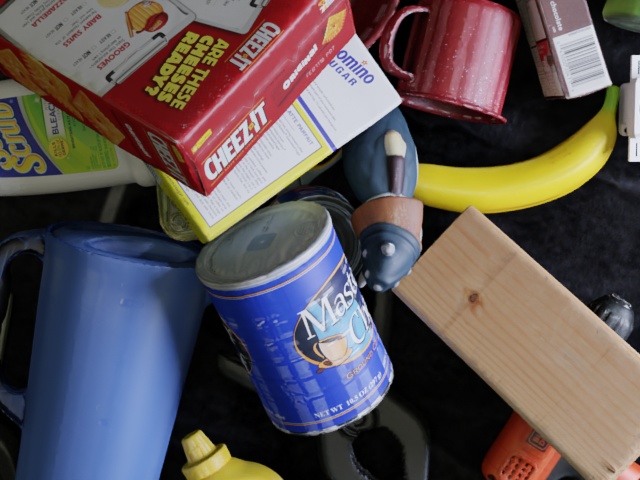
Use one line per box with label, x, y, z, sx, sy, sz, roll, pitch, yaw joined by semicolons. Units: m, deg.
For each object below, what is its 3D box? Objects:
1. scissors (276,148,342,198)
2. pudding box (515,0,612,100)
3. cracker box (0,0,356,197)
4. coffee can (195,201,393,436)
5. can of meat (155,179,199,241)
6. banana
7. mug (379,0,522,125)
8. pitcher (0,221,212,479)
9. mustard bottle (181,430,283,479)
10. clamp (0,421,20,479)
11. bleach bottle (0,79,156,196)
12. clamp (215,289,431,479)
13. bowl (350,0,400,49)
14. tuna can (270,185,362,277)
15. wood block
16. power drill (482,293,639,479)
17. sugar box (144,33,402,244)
scissors;-0.042;-0.041;0.866;0.096;0.016;0.202;31;95;-4
pudding box;0.179;-0.164;0.810;0.039;0.090;0.113;-17;96;5
cracker box;-0.109;-0.146;0.731;0.214;0.072;0.164;31;71;28
coffee can;-0.017;0.057;0.781;0.103;0.103;0.140;-21;117;4
can of meat;-0.094;-0.054;0.833;0.057;0.084;0.102;-5;96;2
banana;0.154;-0.057;0.852;0.198;0.037;0.069;-20;79;3
mug;0.096;-0.141;0.811;0.117;0.093;0.081;13;92;-28
pitcher;-0.178;0.109;0.835;0.149;0.144;0.243;20;102;37
mustard bottle;-0.059;0.242;0.877;0.096;0.058;0.191;-28;95;9
clamp;-0.300;0.153;0.876;0.171;0.039;0.120;35;118;-10
bleach bottle;-0.255;-0.073;0.849;0.251;0.068;0.102;-10;98;5
clamp;0.036;0.134;0.873;0.164;0.036;0.210;-36;90;6
bowl;-0.015;-0.208;0.827;0.162;0.055;0.162;1;97;4
tuna can;-0.006;0.001;0.851;0.086;0.034;0.086;-3;105;-12
wood block;0.165;0.080;0.797;0.091;0.090;0.206;-47;68;6
power drill;0.250;0.159;0.860;0.187;0.057;0.184;32;100;1
sugar box;-0.038;-0.085;0.770;0.176;0.048;0.093;-36;95;-13
